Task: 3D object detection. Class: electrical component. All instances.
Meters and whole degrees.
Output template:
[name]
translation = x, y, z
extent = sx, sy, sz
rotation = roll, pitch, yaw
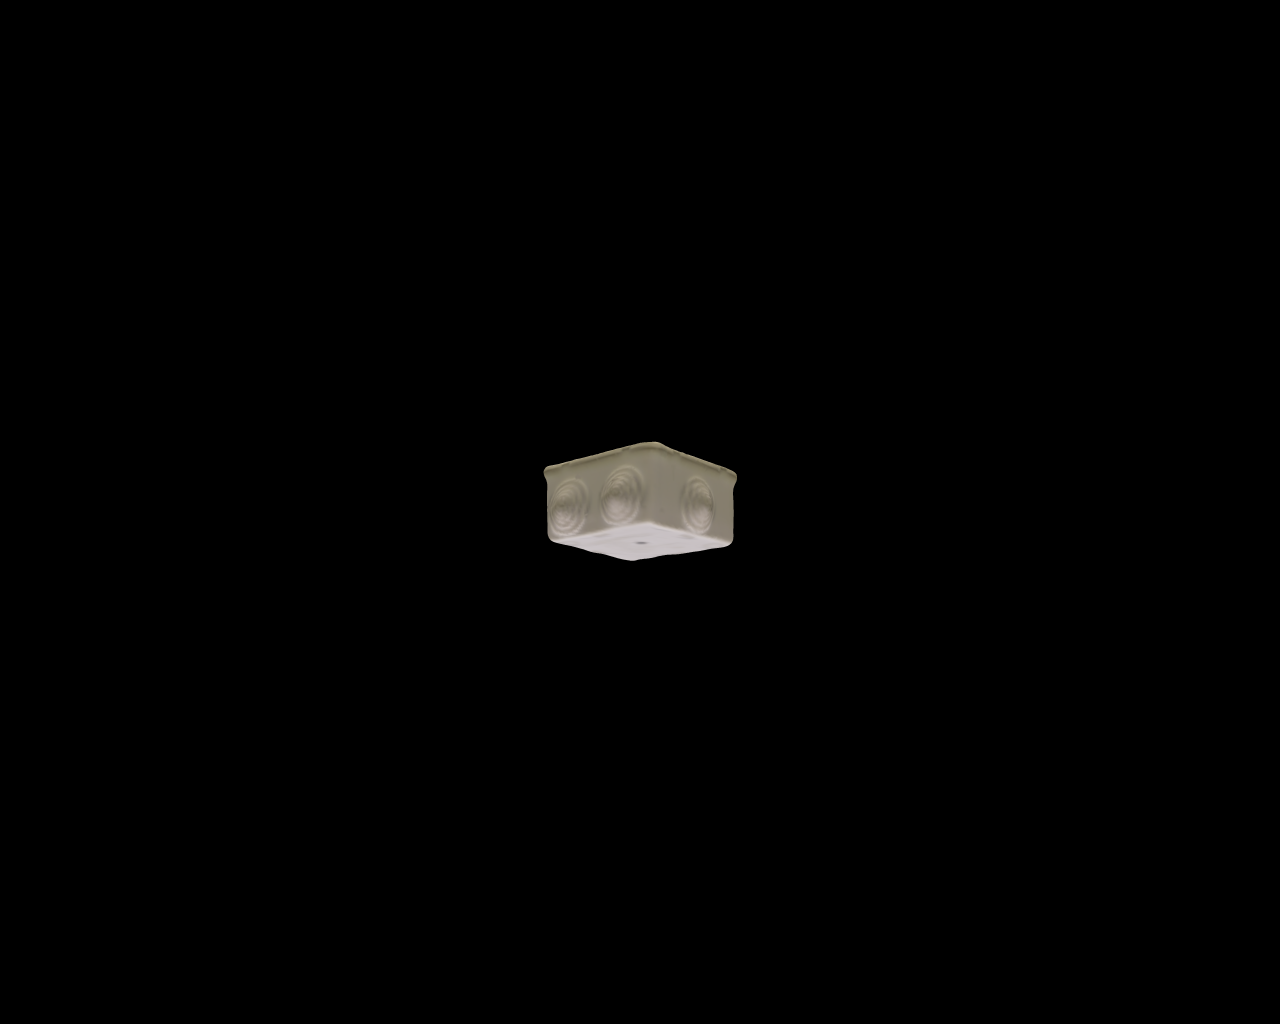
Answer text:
[electrical component]
translation = 0.001, -0.003, 0.650
extent = 0.099, 0.048, 0.100
rotation = -11, -17, 37
